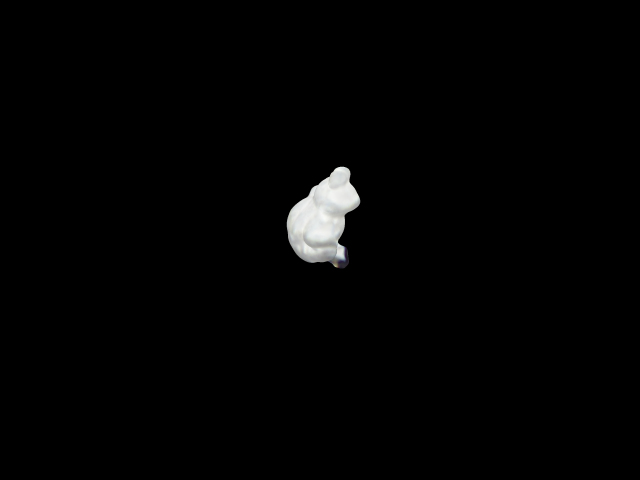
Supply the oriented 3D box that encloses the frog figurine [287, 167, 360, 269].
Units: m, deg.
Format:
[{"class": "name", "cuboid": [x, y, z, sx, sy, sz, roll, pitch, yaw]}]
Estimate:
[{"class": "frog figurine", "cuboid": [0.003, -0.043, 0.850, 0.123, 0.141, 0.155, 7, -39, 6]}]
